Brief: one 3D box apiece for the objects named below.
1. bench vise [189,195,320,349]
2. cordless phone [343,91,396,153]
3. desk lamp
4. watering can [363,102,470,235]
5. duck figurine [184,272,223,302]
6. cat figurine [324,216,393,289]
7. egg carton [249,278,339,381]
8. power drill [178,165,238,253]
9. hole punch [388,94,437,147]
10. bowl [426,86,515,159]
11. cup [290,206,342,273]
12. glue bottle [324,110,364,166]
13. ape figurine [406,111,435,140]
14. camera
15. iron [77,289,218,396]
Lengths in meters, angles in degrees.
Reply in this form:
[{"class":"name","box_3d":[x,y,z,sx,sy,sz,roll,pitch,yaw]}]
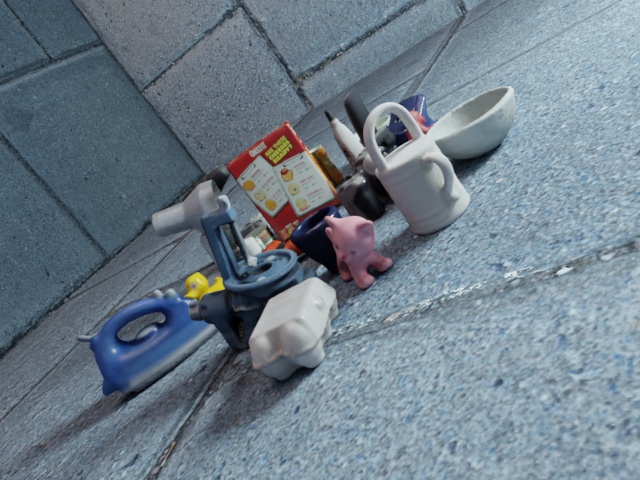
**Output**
[{"class":"bench vise","box_3d":[-0.132,0.054,0.872,0.207,0.220,0.121,-36,17,0]},{"class":"cordless phone","box_3d":[0.088,-0.217,1.235,0.094,0.185,0.148,-21,22,40]},{"class":"desk lamp","box_3d":[-0.276,-0.008,1.340,0.203,0.214,0.118,-34,17,6]},{"class":"watering can","box_3d":[0.126,-0.111,0.852,0.172,0.194,0.101,-18,24,46]},{"class":"duck figurine","box_3d":[-0.237,0.105,1.180,0.077,0.086,0.105,-20,23,42]},{"class":"cat figurine","box_3d":[0.045,0.005,0.834,0.067,0.118,0.127,-40,17,-13]},{"class":"egg carton","box_3d":[-0.031,0.116,0.768,0.107,0.069,0.150,-29,18,24]},{"class":"power drill","box_3d":[-0.261,-0.064,1.471,0.229,0.209,0.076,-26,20,31]},{"class":"hole punch","box_3d":[0.205,-0.267,1.307,0.108,0.091,0.101,-17,25,48]},{"class":"bowl","box_3d":[0.270,-0.190,0.992,0.167,0.075,0.167,-33,17,12]},{"class":"cup","box_3d":[0.009,0.003,0.950,0.092,0.095,0.117,-38,17,-7]},{"class":"glue bottle","box_3d":[0.062,-0.236,1.362,0.037,0.173,0.078,-39,17,-11]},{"class":"ape figurine","box_3d":[0.208,-0.228,1.190,0.076,0.092,0.077,-40,17,-14]},{"class":"camera","box_3d":[0.116,-0.116,1.054,0.143,0.101,0.136,-46,19,-30]},{"class":"iron","box_3d":[-0.313,0.167,1.062,0.258,0.141,0.118,-36,17,1]}]
